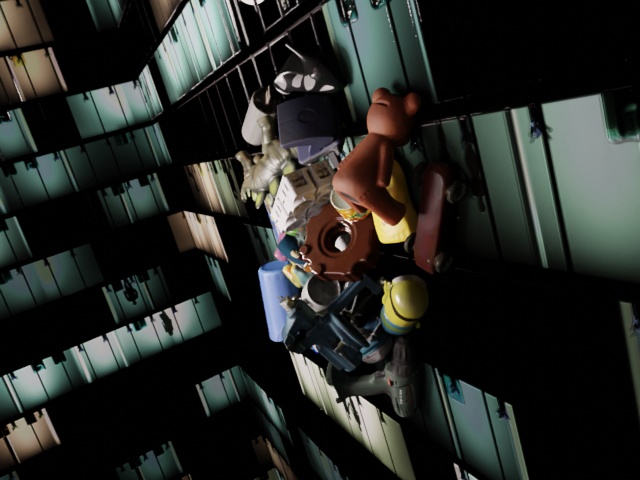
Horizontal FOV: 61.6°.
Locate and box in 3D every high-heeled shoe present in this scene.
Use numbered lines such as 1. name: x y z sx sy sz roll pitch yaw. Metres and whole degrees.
1. high-heeled shoe: -0.016 -0.325 1.108 0.145 0.086 0.249 36 175 -1

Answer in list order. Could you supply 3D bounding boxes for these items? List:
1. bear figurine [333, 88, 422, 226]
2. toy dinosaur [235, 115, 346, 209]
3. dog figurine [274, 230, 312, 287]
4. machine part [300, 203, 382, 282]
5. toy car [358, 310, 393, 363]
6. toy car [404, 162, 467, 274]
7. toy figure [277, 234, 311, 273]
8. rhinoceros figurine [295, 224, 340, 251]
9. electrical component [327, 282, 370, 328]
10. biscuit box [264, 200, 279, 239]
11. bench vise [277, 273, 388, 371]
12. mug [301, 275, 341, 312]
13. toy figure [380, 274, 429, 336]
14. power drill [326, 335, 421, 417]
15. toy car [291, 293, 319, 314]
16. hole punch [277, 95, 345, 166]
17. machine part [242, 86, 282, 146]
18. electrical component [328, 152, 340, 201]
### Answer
1. bear figurine: 0.105 -0.143 0.888 0.120 0.196 0.131 22 169 46
2. toy dinosaur: -0.088 -0.187 1.266 0.471 0.105 0.198 -40 60 51
3. dog figurine: -0.048 -0.004 1.394 0.192 0.108 0.219 55 152 31
4. machine part: 0.045 0.002 1.094 0.179 0.179 0.056 52 -171 35
5. toy car: 0.118 0.235 1.262 0.103 0.109 0.161 46 144 -8
6. toy car: 0.190 -0.035 0.884 0.089 0.053 0.201 32 136 39
7. toy figure: -0.034 0.047 1.317 0.154 0.064 0.058 37 128 -5
8. rhinoceros figurine: -0.003 -0.004 1.282 0.190 0.112 0.073 58 159 4
9. electrical component: 0.068 0.146 1.250 0.134 0.058 0.115 154 133 -71
10. biscuit box: -0.106 -0.065 1.527 0.059 0.063 0.202 7 116 66
11. bench vise: 0.038 0.151 1.122 0.223 0.240 0.129 44 -179 -3
12. mug: -0.012 0.137 1.262 0.081 0.109 0.107 48 157 8
13. toy figure: 0.166 0.138 1.060 0.180 0.082 0.089 103 150 -52
14. power drill: 0.123 0.300 1.203 0.086 0.207 0.231 -76 -28 -54
15. toy car: -0.004 0.147 1.385 0.202 0.056 0.073 -39 57 23
16. hole punch: -0.021 -0.225 1.059 0.116 0.092 0.142 -23 57 28
17. machine part: -0.151 -0.313 1.379 0.079 0.079 0.243 65 157 8
18. electrical component: 0.033 -0.134 1.161 0.119 0.048 0.075 67 158 -2
